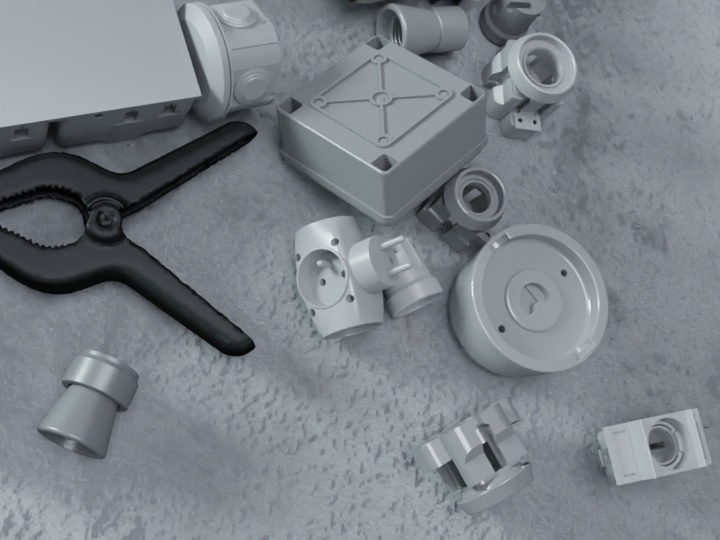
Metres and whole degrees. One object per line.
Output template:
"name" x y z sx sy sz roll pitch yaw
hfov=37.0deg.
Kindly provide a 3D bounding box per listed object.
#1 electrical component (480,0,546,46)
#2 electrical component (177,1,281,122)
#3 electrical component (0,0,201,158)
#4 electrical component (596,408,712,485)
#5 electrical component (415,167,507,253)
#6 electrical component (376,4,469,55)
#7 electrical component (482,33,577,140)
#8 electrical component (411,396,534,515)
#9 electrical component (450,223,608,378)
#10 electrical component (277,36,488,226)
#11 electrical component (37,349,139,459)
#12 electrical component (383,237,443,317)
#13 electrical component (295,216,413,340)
"electrical component" 0.123 -0.207 0.860 0.040 0.046 0.040 6 70 -18
"electrical component" -0.094 -0.146 0.742 0.051 0.080 0.080 -16 81 -29
"electrical component" -0.213 -0.135 0.704 0.186 0.060 0.105 -13 79 -24
"electrical component" 0.209 0.129 0.782 0.081 0.064 0.042 -7 78 -22
"electrical component" 0.077 -0.047 0.789 0.066 0.055 0.048 42 65 -5
"electrical component" 0.051 -0.184 0.830 0.065 0.044 0.044 -11 78 -28
"electrical component" 0.133 -0.149 0.840 0.058 0.057 0.078 5 73 -19
"electrical component" 0.083 0.130 0.738 0.078 0.058 0.057 -26 82 -25
"electrical component" 0.117 0.026 0.779 0.108 0.060 0.108 6 72 -19
"electrical component" 0.016 -0.100 0.757 0.109 0.056 0.109 34 60 29
"electrical component" -0.167 0.083 0.664 0.045 0.045 0.055 27 66 -11
"electrical component" 0.031 0.005 0.766 0.040 0.040 0.046 -22 78 -25
"electrical component" 0.000 0.000 0.736 0.044 0.079 0.077 3 69 -58
